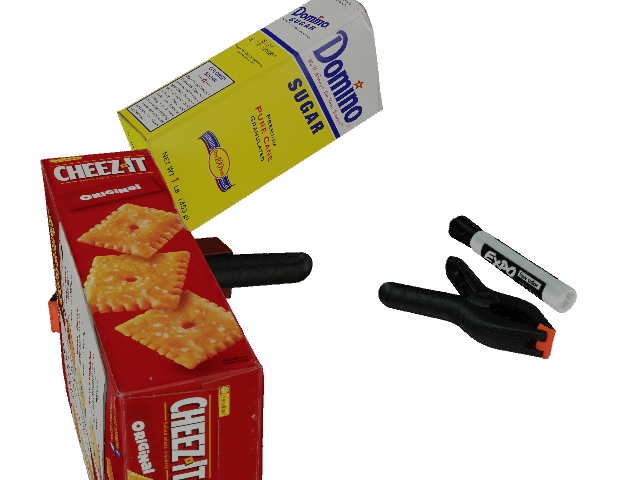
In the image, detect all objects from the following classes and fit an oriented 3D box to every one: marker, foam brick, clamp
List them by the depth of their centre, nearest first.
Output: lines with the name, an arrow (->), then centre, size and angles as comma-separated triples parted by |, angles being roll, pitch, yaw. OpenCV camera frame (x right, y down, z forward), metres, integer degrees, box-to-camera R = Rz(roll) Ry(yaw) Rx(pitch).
marker -> 0.133, 0.014, 0.759 | 0.020, 0.020, 0.121 | 0, 27, -37
clamp -> -0.135, 0.018, 0.881 | 0.209, 0.036, 0.165 | -21, 38, -32
clamp -> 0.155, 0.062, 1.031 | 0.172, 0.039, 0.120 | 24, 36, 28
foam brick -> -0.134, 0.031, 1.092 | 0.078, 0.051, 0.053 | -7, 21, -20

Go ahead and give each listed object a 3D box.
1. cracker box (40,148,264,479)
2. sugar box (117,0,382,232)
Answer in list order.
cracker box -> -0.092, 0.071, 0.563 | 0.072, 0.164, 0.214 | -9, 34, -18
sugar box -> -0.040, -0.086, 0.714 | 0.176, 0.093, 0.048 | -32, 51, -16
